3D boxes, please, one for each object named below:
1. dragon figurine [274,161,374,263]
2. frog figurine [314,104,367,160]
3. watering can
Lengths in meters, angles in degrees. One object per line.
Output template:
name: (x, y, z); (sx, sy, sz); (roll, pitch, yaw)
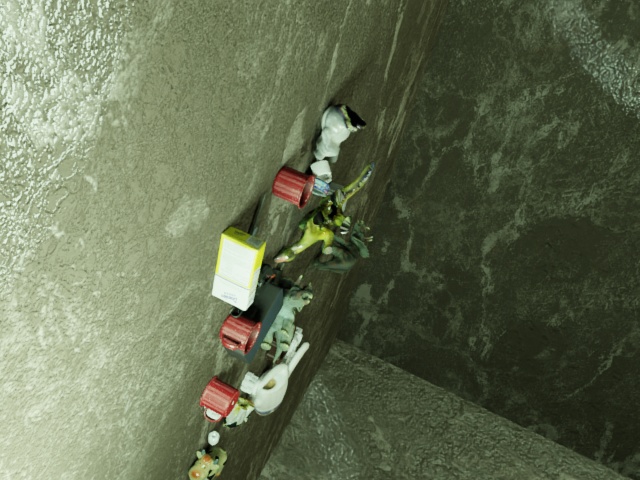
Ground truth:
dragon figurine: (0.005, -0.081, 1.607); (0.415, 0.121, 0.242); (-52, -158, -18)
frog figurine: (0.035, -0.311, 1.479); (0.157, 0.121, 0.140); (-32, -162, 31)
watering can: (-0.168, 0.575, 2.103); (0.353, 0.105, 0.219); (-34, 147, -41)
